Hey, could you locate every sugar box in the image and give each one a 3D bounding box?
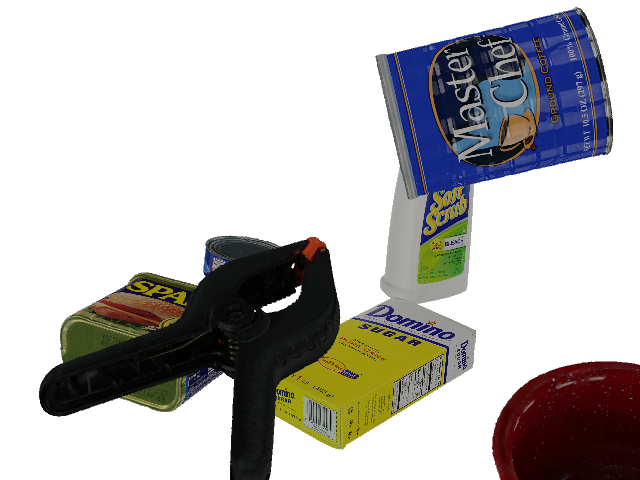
[{"bbox_3d":[0.041,0.104,0.887,0.093,0.048,0.175,22,34,37],"label":"sugar box"}]

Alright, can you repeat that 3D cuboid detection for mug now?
[{"bbox_3d":[0.117,0.105,0.379,0.117,0.081,0.093,5,37,8],"label":"mug"}]

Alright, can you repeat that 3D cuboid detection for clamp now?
[{"bbox_3d":[-0.036,0.056,0.520,0.120,0.039,0.171,31,47,26],"label":"clamp"}]

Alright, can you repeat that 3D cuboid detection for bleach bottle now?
[{"bbox_3d":[0.123,-0.059,1.193,0.102,0.251,0.068,-10,24,-27],"label":"bleach bottle"}]

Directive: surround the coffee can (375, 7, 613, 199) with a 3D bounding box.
[{"bbox_3d":[0.117,-0.093,0.733,0.140,0.103,0.102,-13,-1,6],"label":"coffee can"}]

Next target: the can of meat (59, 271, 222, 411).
[{"bbox_3d":[-0.112,0.068,0.722,0.102,0.057,0.083,13,22,23],"label":"can of meat"}]

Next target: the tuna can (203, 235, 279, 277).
[{"bbox_3d":[-0.080,0.024,1.124,0.086,0.034,0.086,8,16,-2],"label":"tuna can"}]
